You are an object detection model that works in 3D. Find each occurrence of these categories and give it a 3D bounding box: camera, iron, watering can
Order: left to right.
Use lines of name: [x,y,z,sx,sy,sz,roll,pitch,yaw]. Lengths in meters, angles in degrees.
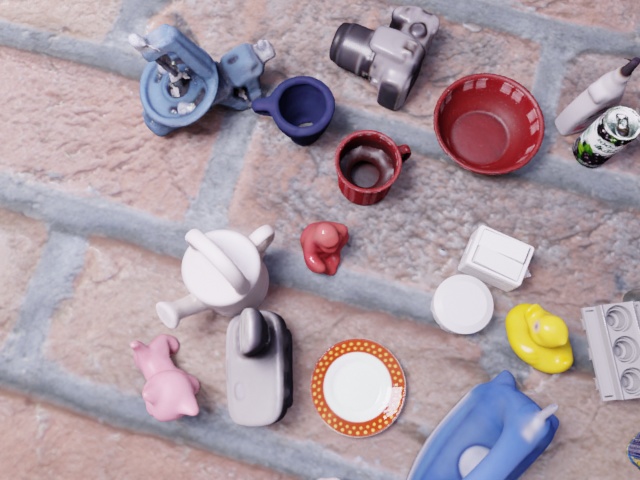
watering can: [-0.127,0.044,0.729,0.101,0.194,0.173,24,77,6]
camera: [0.093,-0.294,0.862,0.136,0.101,0.143,25,77,6]
iron: [0.189,0.282,0.697,0.118,0.141,0.258,44,80,10]

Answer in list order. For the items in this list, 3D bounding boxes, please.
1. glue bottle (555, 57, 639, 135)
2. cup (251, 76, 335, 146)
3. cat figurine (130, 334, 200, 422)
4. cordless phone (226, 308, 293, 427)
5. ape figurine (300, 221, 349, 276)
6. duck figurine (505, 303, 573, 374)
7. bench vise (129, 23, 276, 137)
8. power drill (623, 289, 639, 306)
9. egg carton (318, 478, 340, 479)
glue bottle: [0.397,-0.204,0.802,0.078,0.173,0.037,-25,77,-6]
cup: [-0.037,-0.178,0.836,0.117,0.095,0.092,1,76,1]
cat figurine: [-0.203,0.180,0.734,0.067,0.118,0.127,-34,78,-8]
cordless phone: [-0.082,0.156,0.706,0.094,0.185,0.147,-6,76,-1]
ape figurine: [0.007,0.003,0.792,0.078,0.092,0.076,-36,78,-8]
duck figurine: [0.302,0.128,0.764,0.077,0.086,0.104,-33,78,-8]
bench vise: [-0.171,-0.246,0.788,0.207,0.220,0.121,-43,79,-10]
power drill: [0.466,0.090,0.710,0.075,0.208,0.230,0,76,0]
egg carton: [-0.006,0.378,0.710,0.107,0.069,0.150,-11,76,-3]
